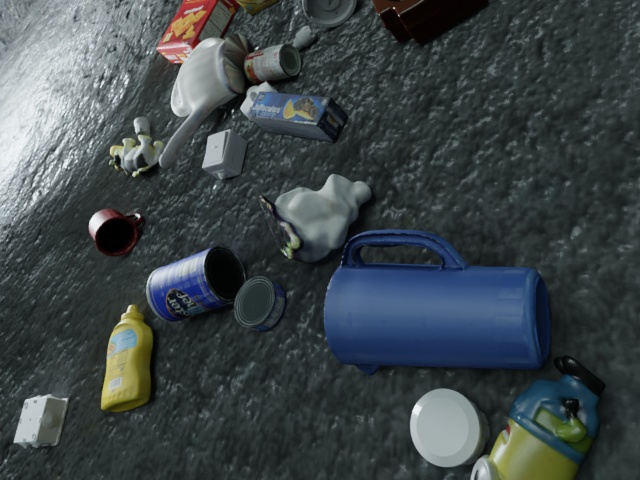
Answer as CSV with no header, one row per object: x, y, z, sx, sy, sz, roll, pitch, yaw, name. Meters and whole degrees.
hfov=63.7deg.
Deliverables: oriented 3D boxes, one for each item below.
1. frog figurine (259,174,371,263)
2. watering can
0.002,-0.041,0.818,0.161,0.120,0.139,-25,34,-21,frog figurine
-0.250,-0.325,1.139,0.223,0.102,0.355,-15,58,31,watering can
